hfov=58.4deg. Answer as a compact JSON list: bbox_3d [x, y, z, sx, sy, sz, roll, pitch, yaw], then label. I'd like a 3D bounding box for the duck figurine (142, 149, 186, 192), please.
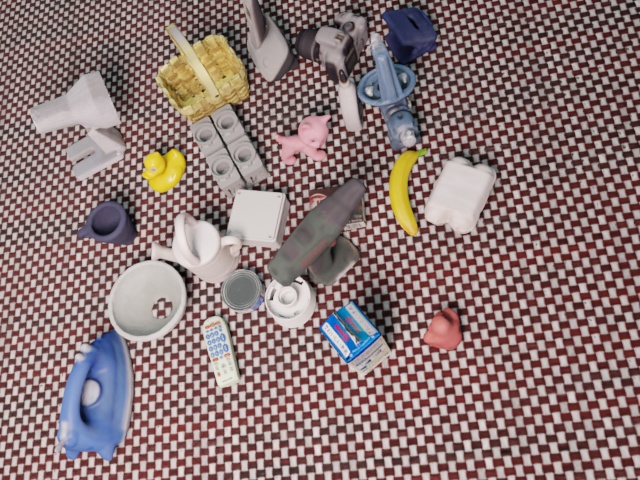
[{"bbox_3d":[-0.353,-0.166,1.273,0.077,0.086,0.105,33,80,21],"label":"duck figurine"}]

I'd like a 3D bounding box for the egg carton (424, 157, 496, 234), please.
[{"bbox_3d":[0.272,-0.088,1.115,0.107,0.069,0.150,21,76,19],"label":"egg carton"}]

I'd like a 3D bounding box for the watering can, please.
[{"bbox_3d":[-0.244,0.016,1.123,0.173,0.194,0.100,-30,67,1],"label":"watering can"}]

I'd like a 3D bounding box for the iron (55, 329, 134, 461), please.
[{"bbox_3d":[-0.442,0.286,1.097,0.118,0.142,0.258,-4,70,11],"label":"iron"}]

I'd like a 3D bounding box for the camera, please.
[{"bbox_3d":[0.020,-0.448,1.285,0.136,0.101,0.143,23,77,19],"label":"camera"}]

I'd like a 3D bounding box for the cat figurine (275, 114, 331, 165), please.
[{"bbox_3d":[-0.033,-0.218,1.203,0.127,0.118,0.067,-9,69,10],"label":"cat figurine"}]

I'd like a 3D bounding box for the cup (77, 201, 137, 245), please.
[{"bbox_3d":[-0.451,-0.020,1.236,0.117,0.095,0.091,-24,67,3],"label":"cup"}]

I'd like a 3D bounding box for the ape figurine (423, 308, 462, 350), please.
[{"bbox_3d":[0.219,0.158,1.024,0.078,0.092,0.076,-30,67,1],"label":"ape figurine"}]

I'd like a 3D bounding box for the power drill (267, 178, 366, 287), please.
[{"bbox_3d":[0.010,0.004,1.064,0.230,0.209,0.075,-44,67,-5],"label":"power drill"}]

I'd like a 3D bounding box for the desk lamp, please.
[{"bbox_3d":[-0.519,-0.255,1.273,0.203,0.214,0.117,-30,67,1],"label":"desk lamp"}]

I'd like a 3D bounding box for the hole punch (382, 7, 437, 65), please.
[{"bbox_3d":[0.197,-0.462,1.256,0.101,0.091,0.108,-28,67,2],"label":"hole punch"}]

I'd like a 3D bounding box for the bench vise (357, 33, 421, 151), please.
[{"bbox_3d":[0.152,-0.295,1.135,0.121,0.220,0.207,-37,67,-2],"label":"bench vise"}]

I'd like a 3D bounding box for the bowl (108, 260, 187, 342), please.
[{"bbox_3d":[-0.339,0.130,1.168,0.167,0.075,0.167,-4,70,11],"label":"bowl"}]

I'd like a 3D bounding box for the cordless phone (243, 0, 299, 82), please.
[{"bbox_3d":[-0.126,-0.459,1.275,0.094,0.185,0.147,-33,67,0],"label":"cordless phone"}]

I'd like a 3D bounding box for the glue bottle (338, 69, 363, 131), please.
[{"bbox_3d":[0.059,-0.298,1.182,0.037,0.173,0.078,-3,70,12],"label":"glue bottle"}]
